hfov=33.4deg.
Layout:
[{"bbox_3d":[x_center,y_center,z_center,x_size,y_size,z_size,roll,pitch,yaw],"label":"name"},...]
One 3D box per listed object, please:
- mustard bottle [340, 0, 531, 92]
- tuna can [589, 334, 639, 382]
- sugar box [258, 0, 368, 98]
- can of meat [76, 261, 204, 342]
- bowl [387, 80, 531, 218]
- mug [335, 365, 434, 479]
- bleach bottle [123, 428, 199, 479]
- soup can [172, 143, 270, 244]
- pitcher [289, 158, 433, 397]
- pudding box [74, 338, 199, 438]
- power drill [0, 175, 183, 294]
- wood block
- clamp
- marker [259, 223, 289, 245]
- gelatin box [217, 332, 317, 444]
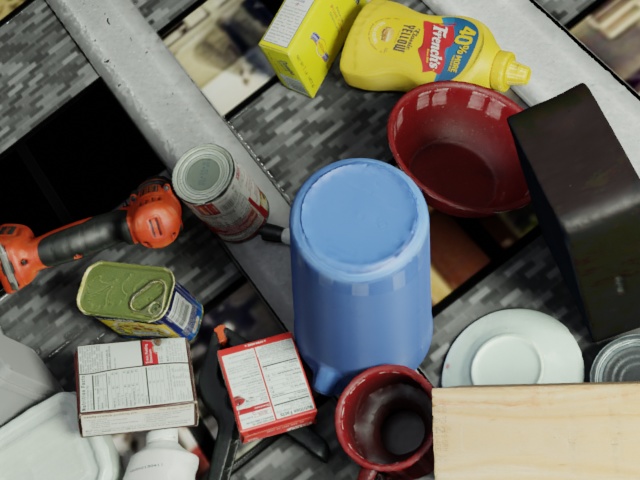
[{"bbox_3d":[0.122,-0.186,1.093,0.192,0.058,0.096,17,70,24],"label":"mustard bottle"},{"bbox_3d":[0.275,0.125,0.918,0.086,0.033,0.086,-7,65,16],"label":"tuna can"},{"bbox_3d":[0.006,-0.251,1.141,0.048,0.093,0.176,25,78,25],"label":"sugar box"},{"bbox_3d":[-0.177,0.065,1.068,0.102,0.084,0.057,5,68,21],"label":"can of meat"},{"bbox_3d":[0.135,-0.076,1.020,0.162,0.055,0.162,7,54,-10],"label":"bowl"},{"bbox_3d":[0.064,0.176,0.939,0.093,0.081,0.117,16,73,24],"label":"mug"},{"bbox_3d":[-0.132,0.287,0.970,0.103,0.068,0.251,-13,61,11],"label":"bleach bottle"},{"bbox_3d":[-0.100,-0.046,1.081,0.068,0.102,0.068,-7,66,16],"label":"soup can"},{"bbox_3d":[0.040,0.023,0.919,0.145,0.243,0.149,-14,65,-4],"label":"pitcher"},{"bbox_3d":[-0.177,0.140,1.024,0.113,0.039,0.090,-5,43,-10],"label":"pudding box"},{"bbox_3d":[-0.228,-0.014,1.070,0.187,0.184,0.057,-19,104,-3],"label":"power drill"},{"bbox_3d":[0.203,0.161,0.863,0.206,0.090,0.090,-4,82,22],"label":"wood block"},{"bbox_3d":[-0.078,0.165,1.015,0.120,0.039,0.171,-27,59,-9],"label":"clamp"},{"bbox_3d":[-0.007,0.001,1.076,0.121,0.020,0.020,11,71,22],"label":"marker"},{"bbox_3d":[-0.049,0.137,0.988,0.073,0.030,0.089,-15,59,-9],"label":"gelatin box"}]
